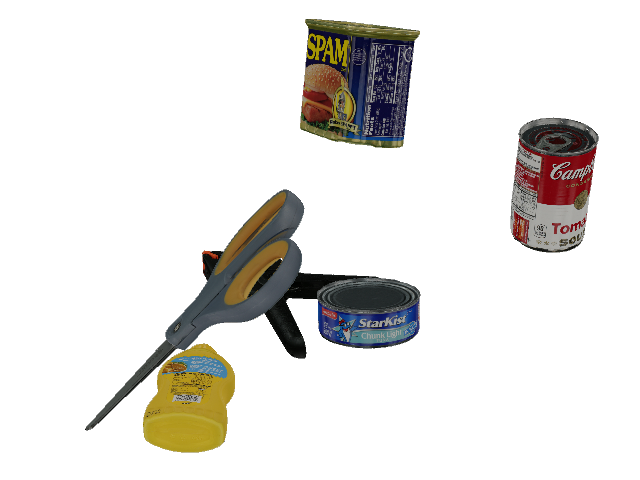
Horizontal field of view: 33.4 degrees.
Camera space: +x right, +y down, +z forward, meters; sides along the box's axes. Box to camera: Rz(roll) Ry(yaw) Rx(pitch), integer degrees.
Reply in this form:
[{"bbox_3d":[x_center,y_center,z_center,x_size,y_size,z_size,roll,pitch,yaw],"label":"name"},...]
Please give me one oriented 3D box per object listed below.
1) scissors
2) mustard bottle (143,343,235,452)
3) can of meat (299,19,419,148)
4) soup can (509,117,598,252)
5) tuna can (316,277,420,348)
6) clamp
[{"bbox_3d":[-0.073,0.056,0.633,0.016,0.202,0.096,37,4,-24],"label":"scissors"},{"bbox_3d":[-0.155,0.182,1.311,0.096,0.058,0.191,2,25,1],"label":"mustard bottle"},{"bbox_3d":[0.025,-0.117,0.787,0.057,0.084,0.102,-1,15,-26],"label":"can of meat"},{"bbox_3d":[0.206,-0.049,0.951,0.068,0.102,0.068,-1,32,0],"label":"soup can"},{"bbox_3d":[0.040,0.060,0.886,0.086,0.034,0.086,-1,16,0],"label":"tuna can"},{"bbox_3d":[-0.053,0.059,1.167,0.210,0.036,0.164,16,31,25],"label":"clamp"}]
